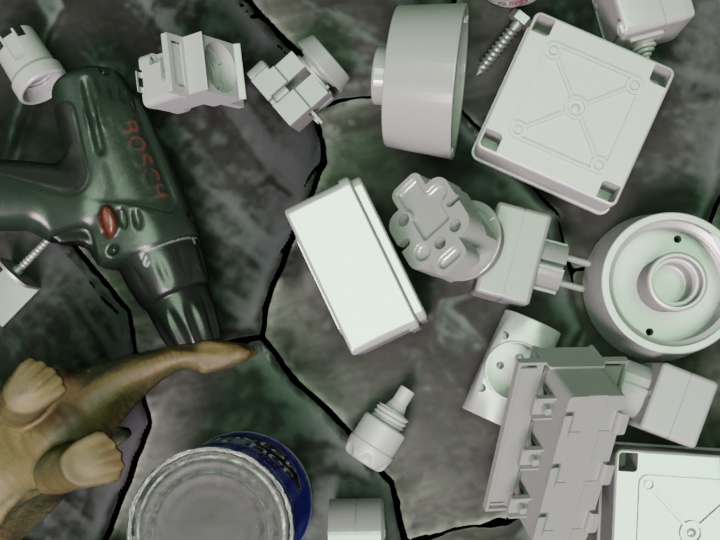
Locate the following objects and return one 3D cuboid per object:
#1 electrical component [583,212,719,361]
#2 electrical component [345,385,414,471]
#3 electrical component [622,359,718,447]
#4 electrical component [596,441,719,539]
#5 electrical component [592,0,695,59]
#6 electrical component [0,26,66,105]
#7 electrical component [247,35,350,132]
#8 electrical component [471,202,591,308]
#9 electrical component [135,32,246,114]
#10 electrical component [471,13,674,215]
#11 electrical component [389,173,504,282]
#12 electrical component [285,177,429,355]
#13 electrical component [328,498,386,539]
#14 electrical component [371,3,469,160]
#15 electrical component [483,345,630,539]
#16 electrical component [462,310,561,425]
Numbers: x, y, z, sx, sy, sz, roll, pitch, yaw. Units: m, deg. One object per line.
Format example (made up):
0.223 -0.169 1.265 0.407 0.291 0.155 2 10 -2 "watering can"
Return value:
0.216 0.010 0.758 0.108 0.060 0.108 0 85 2 "electrical component"
0.018 0.111 0.769 0.035 0.035 0.061 33 84 4 "electrical component"
0.197 0.086 0.749 0.077 0.065 0.047 21 86 4 "electrical component"
0.223 0.178 0.745 0.109 0.056 0.108 3 86 2 "electrical component"
0.203 -0.200 0.775 0.061 0.061 0.096 -15 85 1 "electrical component"
-0.246 -0.152 0.798 0.040 0.040 0.046 -34 79 -1 "electrical component"
-0.041 -0.138 0.787 0.055 0.048 0.066 -41 85 6 "electrical component"
0.126 -0.005 0.769 0.077 0.047 0.065 15 86 3 "electrical component"
-0.122 -0.139 0.776 0.064 0.081 0.042 -11 83 30 "electrical component"
0.151 -0.111 0.770 0.109 0.056 0.108 24 88 4 "electrical component"
0.062 -0.025 0.732 0.058 0.057 0.078 -43 55 21 "electrical component"
0.000 0.000 0.742 0.056 0.109 0.108 -26 85 2 "electrical component"
-0.019 0.230 0.751 0.074 0.052 0.138 -1 85 2 "electrical component"
0.040 -0.134 0.755 0.060 0.108 0.108 6 85 8 "electrical component"
0.135 0.118 0.718 0.079 0.063 0.121 0 118 -15 "electrical component"
0.124 0.079 0.763 0.079 0.044 0.077 24 86 4 "electrical component"
